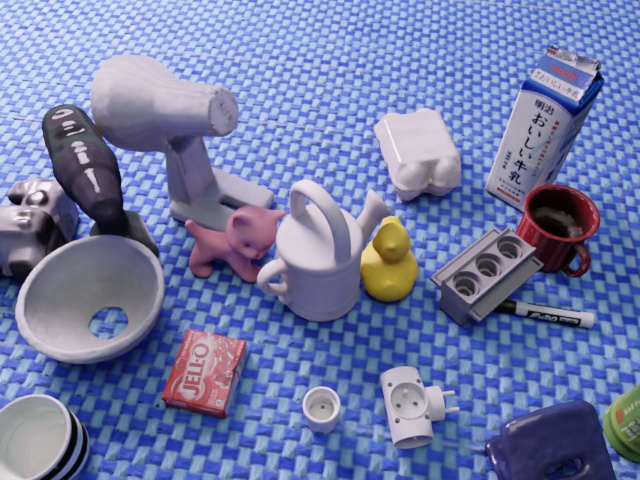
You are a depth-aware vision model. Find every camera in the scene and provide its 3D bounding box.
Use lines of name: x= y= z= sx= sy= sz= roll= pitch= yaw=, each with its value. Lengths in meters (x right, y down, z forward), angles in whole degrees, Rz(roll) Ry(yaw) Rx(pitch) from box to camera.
camera: x=-0.399 y=-0.012 z=0.731 sx=0.137 sy=0.101 sz=0.143 roll=-1 pitch=54 yaw=-1

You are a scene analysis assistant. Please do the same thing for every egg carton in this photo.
egg carton: x=0.143 y=-0.128 z=0.838 sx=0.107 sy=0.069 sz=0.150 roll=-9 pitch=54 yaw=-7

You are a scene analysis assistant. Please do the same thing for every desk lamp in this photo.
desk lamp: x=-0.172 y=-0.125 z=0.746 sx=0.203 sy=0.214 sz=0.118 roll=21 pitch=57 yaw=15

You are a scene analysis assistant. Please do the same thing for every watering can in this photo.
watering can: x=0.005 y=0.001 z=0.666 sx=0.100 sy=0.194 sz=0.173 roll=27 pitch=58 yaw=19

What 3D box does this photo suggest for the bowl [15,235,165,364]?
bowl: x=-0.261 y=0.080 z=0.681 sx=0.167 sy=0.075 sz=0.167 roll=0 pitch=54 yaw=0

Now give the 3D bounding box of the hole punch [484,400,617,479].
hole punch: x=0.235 y=0.223 z=0.568 sx=0.109 sy=0.091 sz=0.101 roll=-13 pitch=55 yaw=-9

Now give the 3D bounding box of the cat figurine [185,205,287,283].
cat figurine: x=-0.106 y=-0.006 z=0.718 sx=0.127 sy=0.118 sz=0.067 roll=4 pitch=54 yaw=3

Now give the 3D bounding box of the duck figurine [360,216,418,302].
duck figurine: x=0.088 y=0.019 z=0.720 sx=0.077 sy=0.086 sz=0.104 roll=4 pitch=54 yaw=3

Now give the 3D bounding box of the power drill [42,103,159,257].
power drill: x=-0.264 y=-0.051 z=0.694 sx=0.076 sy=0.208 sz=0.229 roll=-26 pitch=58 yaw=-18
